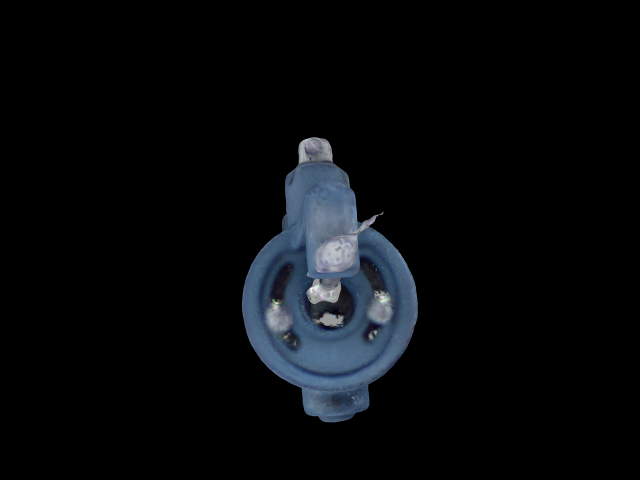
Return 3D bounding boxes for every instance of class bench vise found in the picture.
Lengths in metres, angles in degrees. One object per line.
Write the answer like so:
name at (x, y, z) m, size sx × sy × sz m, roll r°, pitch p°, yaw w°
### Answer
bench vise at (-0.007, 0.005, 0.398) m, size 0.121 × 0.220 × 0.207 m, roll -21°, pitch 64°, yaw -10°
